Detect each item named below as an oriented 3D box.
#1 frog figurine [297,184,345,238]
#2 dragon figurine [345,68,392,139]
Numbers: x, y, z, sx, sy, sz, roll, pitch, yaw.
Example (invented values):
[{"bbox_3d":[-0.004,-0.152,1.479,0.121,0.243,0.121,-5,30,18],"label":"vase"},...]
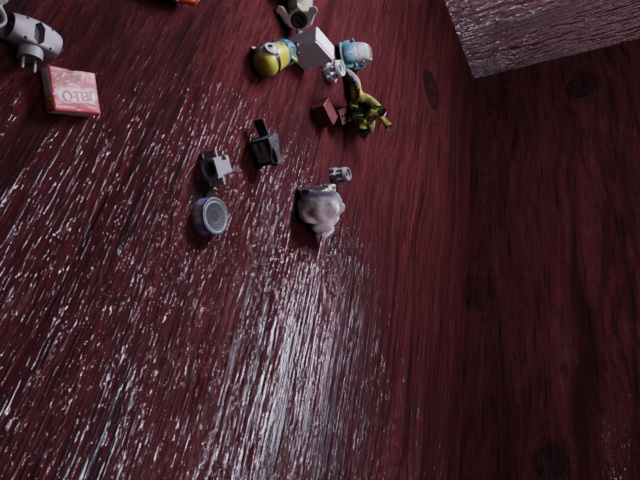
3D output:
[{"bbox_3d":[0.005,-0.075,1.489,0.138,0.123,0.157,-14,108,-27],"label":"frog figurine"},{"bbox_3d":[0.132,-0.497,1.794,0.402,0.122,0.248,57,7,-50],"label":"dragon figurine"}]
